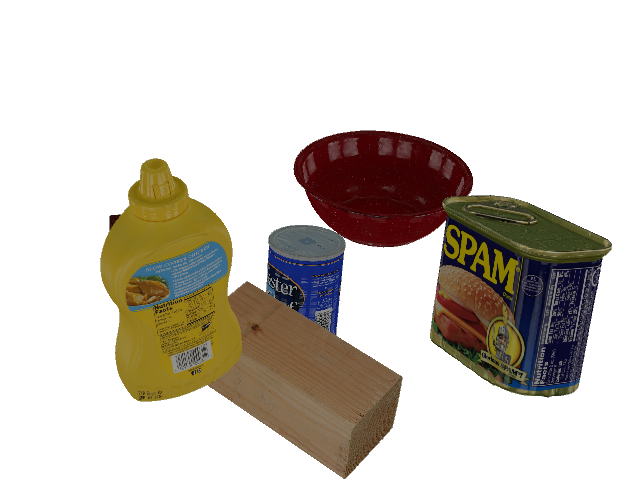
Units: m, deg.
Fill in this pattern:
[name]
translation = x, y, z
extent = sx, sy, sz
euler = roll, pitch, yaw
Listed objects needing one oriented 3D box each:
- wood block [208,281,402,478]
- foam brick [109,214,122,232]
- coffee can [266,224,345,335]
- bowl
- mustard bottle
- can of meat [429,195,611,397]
[wood block]
translation = -0.027, 0.143, 1.122
extent = 0.206, 0.090, 0.090
euler = 30, 48, 24
[foam brick]
translation = -0.181, 0.003, 1.125
extent = 0.078, 0.051, 0.053
euler = -3, 23, -17
[coffee can]
translation = -0.023, 0.063, 1.437
extent = 0.103, 0.140, 0.103
euler = 4, 24, -2
[bowl]
translation = 0.055, -0.040, 0.969
extent = 0.162, 0.055, 0.162
euler = 3, 32, -2
[mustard bottle]
translation = -0.110, 0.026, 0.774
extent = 0.096, 0.192, 0.058
euler = -20, 41, -23
[can of meat]
translation = 0.106, 0.029, 0.590
extent = 0.057, 0.084, 0.102
euler = -3, 19, -26
